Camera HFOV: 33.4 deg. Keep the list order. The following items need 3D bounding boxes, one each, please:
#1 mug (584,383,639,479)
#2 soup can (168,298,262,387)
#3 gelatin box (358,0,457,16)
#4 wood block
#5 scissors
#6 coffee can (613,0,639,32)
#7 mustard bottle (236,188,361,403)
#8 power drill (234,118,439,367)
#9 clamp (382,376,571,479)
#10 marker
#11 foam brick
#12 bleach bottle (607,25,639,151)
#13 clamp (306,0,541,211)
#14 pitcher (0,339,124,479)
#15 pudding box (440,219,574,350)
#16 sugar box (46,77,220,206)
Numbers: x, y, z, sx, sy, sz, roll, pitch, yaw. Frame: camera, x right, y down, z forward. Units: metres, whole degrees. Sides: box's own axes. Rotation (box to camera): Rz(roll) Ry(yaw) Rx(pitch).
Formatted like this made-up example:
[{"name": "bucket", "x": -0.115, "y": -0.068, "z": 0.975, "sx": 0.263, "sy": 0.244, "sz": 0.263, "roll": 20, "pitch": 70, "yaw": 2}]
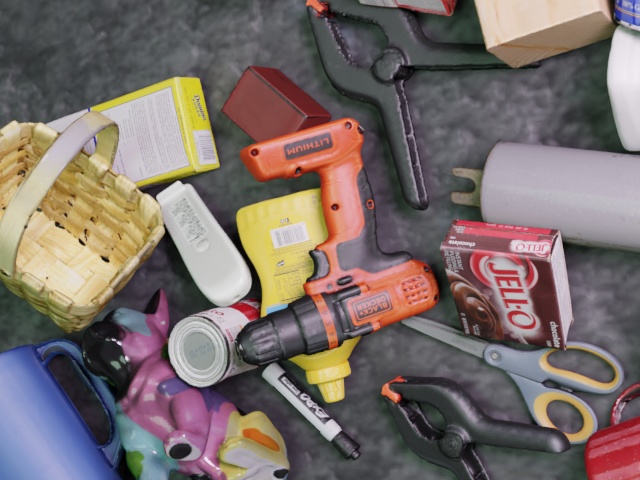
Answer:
[{"name": "mug", "x": 0.259, "y": 0.167, "z": 0.835, "sx": 0.082, "sy": 0.093, "sz": 0.117, "roll": -28, "pitch": 51, "yaw": 32}, {"name": "soup can", "x": -0.086, "y": 0.095, "z": 0.997, "sx": 0.069, "sy": 0.102, "sz": 0.068, "roll": 4, "pitch": 98, "yaw": 28}, {"name": "gelatin box", "x": 0.080, "y": -0.231, "z": 0.898, "sx": 0.089, "sy": 0.030, "sz": 0.073, "roll": 14, "pitch": 75, "yaw": 26}, {"name": "wood block", "x": 0.155, "y": -0.250, "z": 0.822, "sx": 0.090, "sy": 0.090, "sz": 0.206, "roll": -16, "pitch": 83, "yaw": 23}, {"name": "scissors", "x": 0.158, "y": 0.119, "z": 0.917, "sx": 0.202, "sy": 0.016, "sz": 0.096, "roll": 4, "pitch": 98, "yaw": 28}, {"name": "coffee can", "x": 0.261, "y": -0.224, "z": 0.745, "sx": 0.103, "sy": 0.102, "sz": 0.140, "roll": 10, "pitch": 120, "yaw": 27}, {"name": "mustard bottle", "x": -0.009, "y": 0.054, "z": 0.974, "sx": 0.096, "sy": 0.058, "sz": 0.191, "roll": -14, "pitch": 89, "yaw": 8}, {"name": "power drill", "x": -0.006, "y": 0.001, "z": 0.915, "sx": 0.184, "sy": 0.057, "sz": 0.187, "roll": -19, "pitch": 94, "yaw": -13}, {"name": "clamp", "x": 0.124, "y": 0.184, "z": 0.931, "sx": 0.172, "sy": 0.039, "sz": 0.120, "roll": 27, "pitch": 108, "yaw": 31}, {"name": "marker", "x": -0.007, "y": 0.163, "z": 1.009, "sx": 0.121, "sy": 0.020, "sz": 0.020, "roll": 43, "pitch": 113, "yaw": 17}, {"name": "foam brick", "x": -0.039, "y": -0.116, "z": 0.977, "sx": 0.078, "sy": 0.052, "sz": 0.051, "roll": 42, "pitch": 113, "yaw": 19}, {"name": "bleach bottle", "x": 0.338, "y": -0.109, "z": 0.750, "sx": 0.251, "sy": 0.102, "sz": 0.068, "roll": 2, "pitch": 58, "yaw": 27}, {"name": "clamp", "x": 0.075, "y": -0.153, "z": 0.920, "sx": 0.165, "sy": 0.036, "sz": 0.210, "roll": -45, "pitch": 72, "yaw": 16}, {"name": "pitcher", "x": -0.277, "y": 0.232, "z": 1.110, "sx": 0.243, "sy": 0.144, "sz": 0.149, "roll": 50, "pitch": 128, "yaw": 10}, {"name": "pudding box", "x": 0.154, "y": 0.036, "z": 0.865, "sx": 0.090, "sy": 0.039, "sz": 0.113, "roll": 7, "pitch": 141, "yaw": 28}, {"name": "sugar box", "x": -0.190, "y": -0.094, "z": 1.065, "sx": 0.177, "sy": 0.048, "sz": 0.093, "roll": -13, "pitch": 89, "yaw": 32}]
